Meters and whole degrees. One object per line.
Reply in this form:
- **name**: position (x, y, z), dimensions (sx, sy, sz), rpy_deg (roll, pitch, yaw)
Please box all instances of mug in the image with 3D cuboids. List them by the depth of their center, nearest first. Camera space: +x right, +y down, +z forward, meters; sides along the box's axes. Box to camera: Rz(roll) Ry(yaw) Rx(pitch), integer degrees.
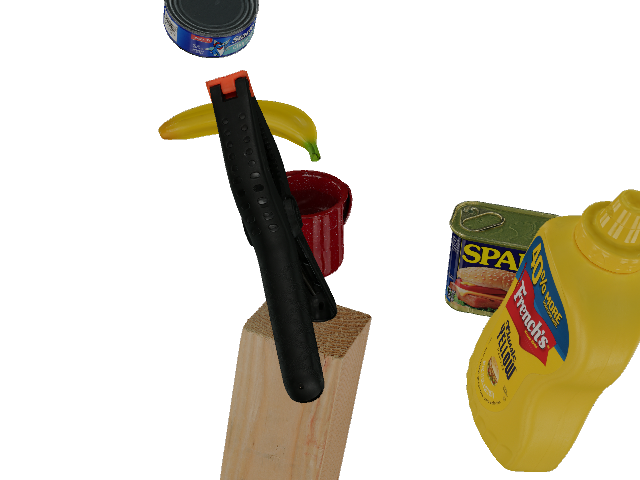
- **mug**: position (-0.010, -0.018, 1.075), dimensions (0.093, 0.081, 0.117), rpy_deg (23, 41, 34)

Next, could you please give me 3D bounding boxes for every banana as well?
- **banana**: position (-0.085, -0.133, 1.213), dimensions (0.198, 0.037, 0.069), rpy_deg (8, 42, 18)

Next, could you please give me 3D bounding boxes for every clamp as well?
- **clamp**: position (-0.030, -0.010, 0.723), dimensions (0.036, 0.210, 0.164), rpy_deg (-16, 6, 7)

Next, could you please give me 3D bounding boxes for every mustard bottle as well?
- **mustard bottle**: position (0.138, 0.043, 0.598), dimensions (0.058, 0.096, 0.192), rpy_deg (5, -42, -12)

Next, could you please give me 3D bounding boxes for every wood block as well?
- **wood block**: position (-0.026, 0.160, 0.929), dimensions (0.090, 0.206, 0.090), rpy_deg (16, 25, 13)

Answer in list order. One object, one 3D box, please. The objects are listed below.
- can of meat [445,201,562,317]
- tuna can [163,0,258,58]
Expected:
- **can of meat**: position (0.161, 0.021, 0.929), dimensions (0.102, 0.084, 0.057), rpy_deg (11, 36, 12)
- **tuna can**: position (-0.101, -0.208, 0.976), dimensions (0.086, 0.086, 0.034), rpy_deg (0, -32, -11)
